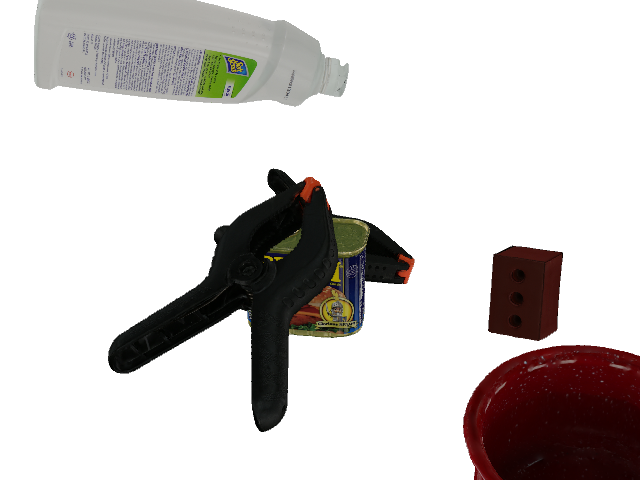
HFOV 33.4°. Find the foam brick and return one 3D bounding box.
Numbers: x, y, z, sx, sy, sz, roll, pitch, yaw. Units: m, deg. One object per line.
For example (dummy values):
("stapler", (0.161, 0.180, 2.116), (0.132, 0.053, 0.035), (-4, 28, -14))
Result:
("foam brick", (0.192, 0.049, 1.000), (0.053, 0.078, 0.051), (8, 15, 30))

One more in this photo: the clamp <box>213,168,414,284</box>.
("clamp", (-0.003, -0.001, 1.160), (0.210, 0.036, 0.164), (26, 36, 15))

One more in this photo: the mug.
("mug", (0.109, 0.100, 0.389), (0.117, 0.081, 0.093), (5, 36, 9))

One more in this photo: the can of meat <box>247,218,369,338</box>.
("can of meat", (-0.012, 0.029, 0.869), (0.102, 0.084, 0.057), (4, 29, 9))

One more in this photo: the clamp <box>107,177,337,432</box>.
("clamp", (-0.034, 0.036, 0.642), (0.120, 0.171, 0.039), (28, -24, 27))

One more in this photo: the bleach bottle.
("bleach bottle", (-0.104, -0.151, 0.878), (0.250, 0.068, 0.103), (10, -31, -9))
